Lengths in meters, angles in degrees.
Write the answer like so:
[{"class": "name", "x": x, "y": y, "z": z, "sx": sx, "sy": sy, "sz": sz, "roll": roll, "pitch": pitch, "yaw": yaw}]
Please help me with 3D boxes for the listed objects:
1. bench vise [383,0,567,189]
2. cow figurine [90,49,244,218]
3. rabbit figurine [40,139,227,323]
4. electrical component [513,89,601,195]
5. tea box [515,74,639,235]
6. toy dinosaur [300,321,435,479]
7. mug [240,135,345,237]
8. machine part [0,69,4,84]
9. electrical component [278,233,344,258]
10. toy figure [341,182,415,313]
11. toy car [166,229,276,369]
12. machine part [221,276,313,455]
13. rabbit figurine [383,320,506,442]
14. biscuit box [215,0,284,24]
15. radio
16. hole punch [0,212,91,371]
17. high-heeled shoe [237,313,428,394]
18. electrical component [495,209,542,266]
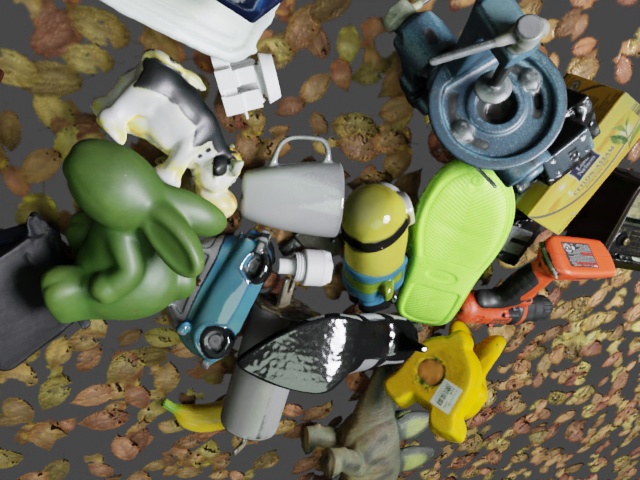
[{"class": "bench vise", "x": 0.138, "y": -0.154, "z": 0.475, "sx": 0.129, "sy": 0.240, "sz": 0.223, "roll": -25, "pitch": 85, "yaw": 4}, {"class": "cow figurine", "x": -0.126, "y": -0.098, "z": 0.524, "sx": 0.098, "sy": 0.068, "sz": 0.167, "roll": -46, "pitch": 125, "yaw": 2}, {"class": "rabbit figurine", "x": -0.173, "y": -0.006, "z": 0.482, "sx": 0.159, "sy": 0.121, "sz": 0.170, "roll": 12, "pitch": 133, "yaw": 3}, {"class": "electrical component", "x": 0.237, "y": -0.117, "z": 0.603, "sx": 0.115, "sy": 0.134, "sz": 0.058, "roll": -41, "pitch": 124, "yaw": 4}, {"class": "tea box", "x": 0.298, "y": -0.105, "z": 0.656, "sx": 0.068, "sy": 0.098, "sz": 0.169, "roll": 25, "pitch": 110, "yaw": -30}, {"class": "toy dinosaur", "x": 0.074, "y": 0.318, "z": 0.829, "sx": 0.198, "sy": 0.105, "sz": 0.470, "roll": -2, "pitch": 115, "yaw": -28}, {"class": "mug", "x": -0.031, "y": -0.057, "z": 0.576, "sx": 0.107, "sy": 0.081, "sz": 0.109, "roll": 1, "pitch": 109, "yaw": -9}, {"class": "machine part", "x": -0.308, "y": -0.066, "z": 0.413, "sx": 0.056, "sy": 0.179, "sz": 0.179, "roll": 25, "pitch": 108, "yaw": -33}, {"class": "electrical component", "x": -0.001, "y": -0.002, "z": 0.652, "sx": 0.094, "sy": 0.021, "sz": 0.063, "roll": -38, "pitch": 125, "yaw": 3}, {"class": "toy figure", "x": 0.064, "y": 0.015, "z": 0.639, "sx": 0.082, "sy": 0.089, "sz": 0.180, "roll": 19, "pitch": 131, "yaw": 17}, {"class": "toy car", "x": -0.119, "y": 0.052, "z": 0.596, "sx": 0.103, "sy": 0.109, "sz": 0.161, "roll": 25, "pitch": 101, "yaw": -6}, {"class": "machine part", "x": -0.067, "y": 0.156, "z": 0.670, "sx": 0.079, "sy": 0.079, "sz": 0.243, "roll": 10, "pitch": 103, "yaw": -25}, {"class": "rabbit figurine", "x": 0.185, "y": 0.193, "z": 0.754, "sx": 0.173, "sy": 0.122, "sz": 0.162, "roll": 44, "pitch": 68, "yaw": -48}, {"class": "biscuit box", "x": -0.032, "y": -0.268, "z": 0.398, "sx": 0.062, "sy": 0.059, "sz": 0.202, "roll": 23, "pitch": 75, "yaw": -31}, {"class": "radio", "x": 0.483, "y": -0.022, "z": 0.787, "sx": 0.229, "sy": 0.073, "sz": 0.131, "roll": 9, "pitch": 116, "yaw": -24}, {"class": "hole punch", "x": -0.311, "y": 0.049, "z": 0.539, "sx": 0.116, "sy": 0.092, "sz": 0.142, "roll": -41, "pitch": 130, "yaw": -40}, {"class": "high-heeled shoe", "x": 0.015, "y": 0.126, "z": 0.654, "sx": 0.249, "sy": 0.145, "sz": 0.086, "roll": 2, "pitch": 87, "yaw": -18}, {"class": "electrical component", "x": 0.260, "y": -0.006, "z": 0.731, "sx": 0.119, "sy": 0.048, "sz": 0.074, "roll": 19, "pitch": 112, "yaw": -27}]
